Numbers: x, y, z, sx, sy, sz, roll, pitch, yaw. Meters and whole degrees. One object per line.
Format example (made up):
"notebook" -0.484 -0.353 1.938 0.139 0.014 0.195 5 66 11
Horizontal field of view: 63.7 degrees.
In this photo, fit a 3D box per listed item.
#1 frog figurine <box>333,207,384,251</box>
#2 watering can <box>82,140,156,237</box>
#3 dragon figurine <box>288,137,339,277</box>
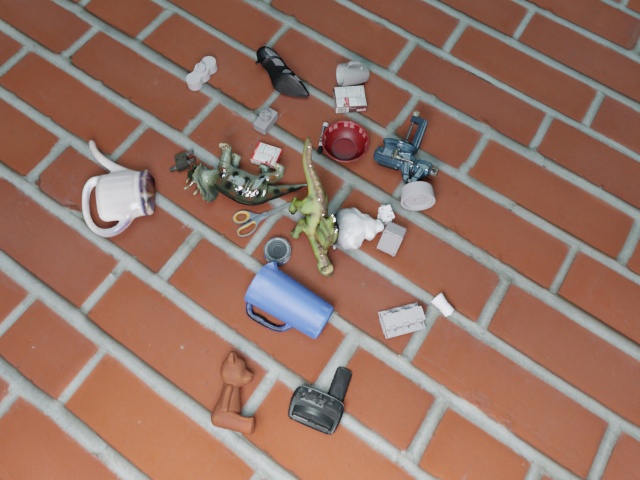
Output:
"frog figurine" 0.116 -0.036 1.583 0.159 0.120 0.141 -4 48 9
"watering can" -0.635 -0.177 1.624 0.224 0.102 0.353 -8 69 -6
"dragon figurine" 0.005 -0.076 1.505 0.123 0.402 0.246 -13 29 -23
